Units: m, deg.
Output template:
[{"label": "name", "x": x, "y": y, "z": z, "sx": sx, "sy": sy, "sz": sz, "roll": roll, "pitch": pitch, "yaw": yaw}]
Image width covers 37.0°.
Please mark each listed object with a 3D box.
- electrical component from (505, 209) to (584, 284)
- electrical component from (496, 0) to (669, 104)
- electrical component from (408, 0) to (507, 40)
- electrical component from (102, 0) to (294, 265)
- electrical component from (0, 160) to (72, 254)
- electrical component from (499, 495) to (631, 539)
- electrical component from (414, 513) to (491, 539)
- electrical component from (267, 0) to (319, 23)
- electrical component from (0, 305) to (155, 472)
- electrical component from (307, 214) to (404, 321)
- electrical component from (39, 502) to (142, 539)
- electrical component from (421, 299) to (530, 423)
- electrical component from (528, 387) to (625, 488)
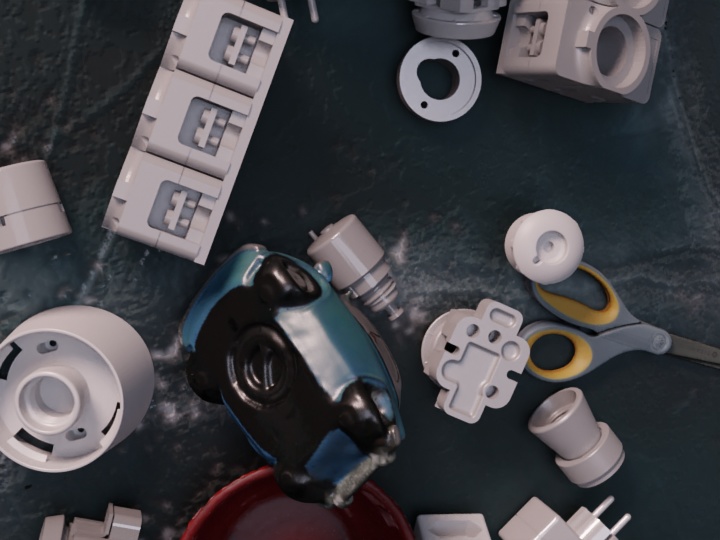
[{"label": "electrical component", "x": 0.116, "y": -0.017, "z": 0.711, "sx": 0.048, "sy": 0.062, "sz": 0.048, "roll": -1, "pitch": 95, "yaw": -11}, {"label": "electrical component", "x": 0.154, "y": -0.189, "z": 0.689, "sx": 0.089, "sy": 0.062, "sz": 0.150, "roll": 9, "pitch": 93, "yaw": -37}, {"label": "electrical component", "x": 0.062, "y": -0.180, "z": 0.684, "sx": 0.058, "sy": 0.078, "sz": 0.057, "roll": -19, "pitch": 123, "yaw": -39}, {"label": "electrical component", "x": -0.100, "y": -0.086, "z": 0.649, "sx": 0.062, "sy": 0.089, "sz": 0.150, "roll": 20, "pitch": 91, "yaw": -12}, {"label": "electrical component", "x": -0.208, "y": -0.037, "z": 0.650, "sx": 0.055, "sy": 0.055, "sz": 0.047, "roll": -17, "pitch": 94, "yaw": -9}, {"label": "electrical component", "x": 0.155, "y": 0.190, "z": 0.745, "sx": 0.076, "sy": 0.047, "sz": 0.083, "roll": -44, "pitch": 101, "yaw": -5}, {"label": "electrical component", "x": 0.061, "y": 0.214, "z": 0.723, "sx": 0.047, "sy": 0.065, "sz": 0.076, "roll": 2, "pitch": 124, "yaw": -11}, {"label": "electrical component", "x": -0.044, "y": -0.189, "z": 0.670, "sx": 0.138, "sy": 0.052, "sz": 0.073, "roll": -12, "pitch": 97, "yaw": -11}, {"label": "electrical component", "x": -0.184, "y": 0.075, "z": 0.672, "sx": 0.099, "sy": 0.064, "sz": 0.099, "roll": 0, "pitch": 99, "yaw": 2}, {"label": "electrical component", "x": 0.000, "y": 0.000, "z": 0.701, "sx": 0.040, "sy": 0.040, "sz": 0.078, "roll": -40, "pitch": 101, "yaw": -6}, {"label": "electrical component", "x": -0.175, "y": 0.185, "z": 0.674, "sx": 0.057, "sy": 0.058, "sz": 0.078, "roll": 14, "pitch": 92, "yaw": -15}, {"label": "electrical component", "x": 0.073, "y": 0.057, "z": 0.712, "sx": 0.058, "sy": 0.057, "sz": 0.078, "roll": 24, "pitch": 90, "yaw": -12}, {"label": "electrical component", "x": 0.149, "y": 0.115, "z": 0.738, "sx": 0.045, "sy": 0.045, "sz": 0.055, "roll": -40, "pitch": 101, "yaw": -5}]
